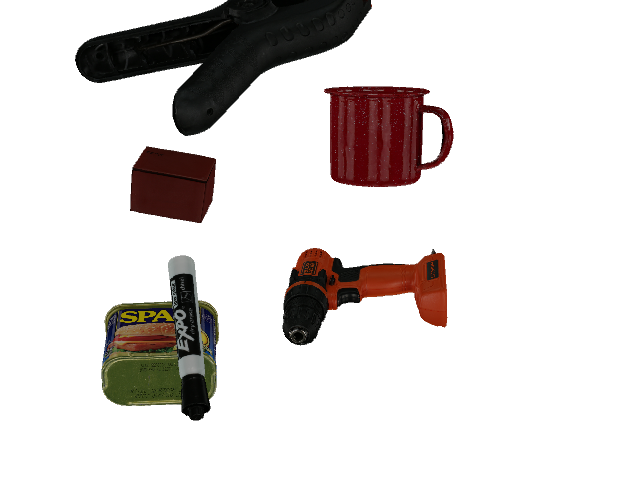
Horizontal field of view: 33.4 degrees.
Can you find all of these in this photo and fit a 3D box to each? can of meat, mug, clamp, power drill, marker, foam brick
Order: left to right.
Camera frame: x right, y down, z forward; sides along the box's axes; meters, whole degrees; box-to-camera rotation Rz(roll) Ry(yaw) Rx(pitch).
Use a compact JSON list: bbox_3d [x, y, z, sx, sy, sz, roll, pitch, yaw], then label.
[{"bbox_3d":[-0.139,0.099,0.932,0.102,0.057,0.084,-2,28,-5],"label":"can of meat"},{"bbox_3d":[-0.151,-0.058,1.097,0.078,0.051,0.053,10,31,4],"label":"foam brick"},{"bbox_3d":[-0.089,0.065,0.719,0.020,0.121,0.020,-7,-34,-5],"label":"marker"},{"bbox_3d":[-0.036,-0.107,0.576,0.171,0.039,0.120,-26,42,-17],"label":"clamp"},{"bbox_3d":[0.052,0.063,1.233,0.188,0.057,0.184,1,28,6],"label":"power drill"},{"bbox_3d":[0.060,-0.092,0.940,0.117,0.081,0.093,5,13,22],"label":"mug"}]
